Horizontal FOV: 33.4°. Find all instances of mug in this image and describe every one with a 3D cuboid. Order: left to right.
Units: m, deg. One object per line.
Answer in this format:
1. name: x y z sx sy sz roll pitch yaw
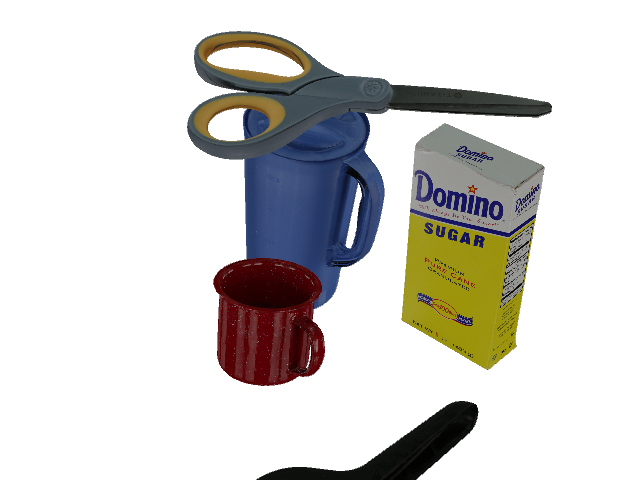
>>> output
1. mug: -0.039 0.077 0.922 0.117 0.081 0.093 27 34 37

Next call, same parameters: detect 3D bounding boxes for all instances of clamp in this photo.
1. clamp: 0.020 0.163 0.650 0.210 0.036 0.164 -6 29 3

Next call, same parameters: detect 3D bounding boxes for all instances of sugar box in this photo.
1. sugar box: 0.113 0.007 0.827 0.093 0.176 0.048 28 47 33

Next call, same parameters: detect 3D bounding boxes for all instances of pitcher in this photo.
1. pitcher: -0.016 -0.032 1.177 0.145 0.243 0.149 1 42 -5

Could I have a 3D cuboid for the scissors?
1. scissors: 0.015 -0.067 0.582 0.202 0.096 0.016 19 -31 16
